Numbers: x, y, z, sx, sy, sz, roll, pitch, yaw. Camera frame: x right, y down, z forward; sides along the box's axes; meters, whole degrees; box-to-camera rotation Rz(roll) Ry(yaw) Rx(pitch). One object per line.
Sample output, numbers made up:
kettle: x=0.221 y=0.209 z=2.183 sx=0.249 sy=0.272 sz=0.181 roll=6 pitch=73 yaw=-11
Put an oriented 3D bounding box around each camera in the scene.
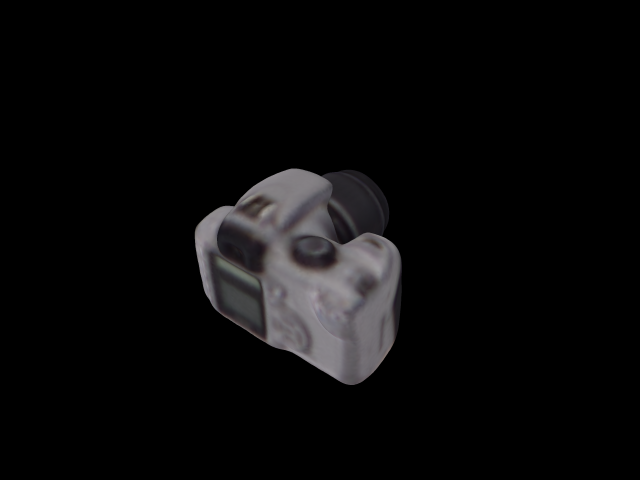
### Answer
camera: x=0.004 y=0.001 z=0.400 sx=0.142 sy=0.101 sz=0.137 roll=25 pitch=45 yaw=28
